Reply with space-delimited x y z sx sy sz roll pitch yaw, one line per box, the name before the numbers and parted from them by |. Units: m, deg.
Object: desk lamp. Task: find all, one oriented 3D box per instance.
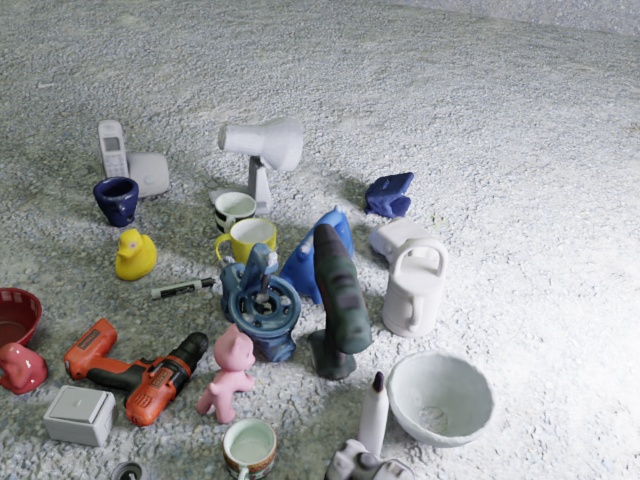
desk lamp | -0.144 -0.166 1.267 0.203 0.214 0.117 -12 41 -19

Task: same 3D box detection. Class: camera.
camera | 0.055 0.347 0.736 0.142 0.101 0.137 26 44 25

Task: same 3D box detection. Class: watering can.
watering can | 0.167 0.068 1.018 0.101 0.194 0.172 -9 40 -15

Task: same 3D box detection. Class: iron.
iron | 0.010 0.004 1.126 0.118 0.141 0.259 17 41 16

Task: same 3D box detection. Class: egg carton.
egg carton | 0.175 0.014 1.185 0.107 0.069 0.150 -23 46 -29

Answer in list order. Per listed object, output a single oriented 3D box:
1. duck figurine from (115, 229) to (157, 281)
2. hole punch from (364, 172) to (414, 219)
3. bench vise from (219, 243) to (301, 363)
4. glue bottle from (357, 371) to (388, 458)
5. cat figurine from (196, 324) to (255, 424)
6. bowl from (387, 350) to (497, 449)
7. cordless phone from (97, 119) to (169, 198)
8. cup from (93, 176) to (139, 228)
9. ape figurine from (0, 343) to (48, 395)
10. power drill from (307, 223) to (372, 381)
duck figurine | -0.365 0.016 1.124 0.077 0.086 0.104 10 39 8
hole punch | 0.158 -0.110 1.320 0.101 0.091 0.109 16 40 15
bench vise | -0.120 0.080 0.958 0.206 0.220 0.122 27 44 26
glue bottle | 0.076 0.243 0.810 0.037 0.173 0.078 7 39 4
cat figurine | -0.143 0.198 0.891 0.067 0.118 0.128 15 40 14
bowl | 0.181 0.255 0.882 0.167 0.075 0.167 2 39 -2
cordless phone | -0.422 -0.186 1.291 0.148 0.185 0.094 -10 41 -16
cup | -0.423 -0.067 1.216 0.092 0.095 0.117 -14 42 -21
ape figurine | -0.470 0.194 0.890 0.076 0.092 0.077 -11 41 -18
power drill | 0.023 0.115 0.936 0.076 0.208 0.229 -7 40 -13
